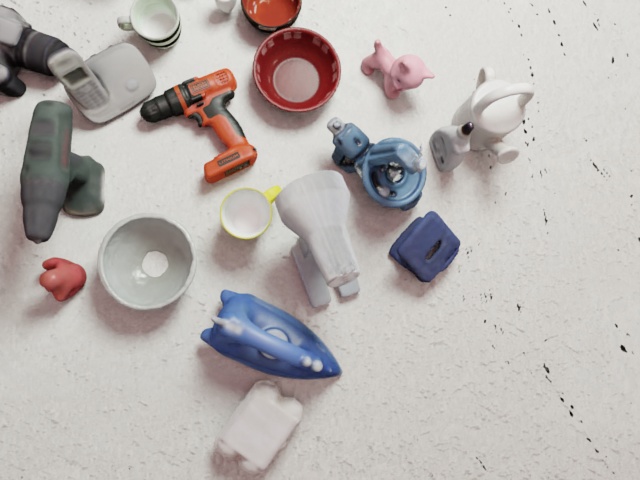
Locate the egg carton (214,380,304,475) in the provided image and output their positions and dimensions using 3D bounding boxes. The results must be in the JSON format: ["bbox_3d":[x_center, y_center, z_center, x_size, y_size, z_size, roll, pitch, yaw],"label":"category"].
[{"bbox_3d":[-0.103,0.323,0.987,0.107,0.069,0.150,36,83,0],"label":"egg carton"}]

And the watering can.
[{"bbox_3d":[0.313,-0.224,1.012,0.101,0.194,0.173,-31,87,-7],"label":"watering can"}]

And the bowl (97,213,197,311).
[{"bbox_3d":[-0.293,0.039,0.999,0.167,0.074,0.167,0,84,-4],"label":"bowl"}]

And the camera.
[{"bbox_3d":[-0.524,-0.326,1.004,0.137,0.100,0.143,18,83,-2],"label":"camera"}]

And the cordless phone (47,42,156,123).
[{"bbox_3d":[-0.369,-0.286,0.970,0.147,0.185,0.094,-36,88,-7],"label":"cordless phone"}]

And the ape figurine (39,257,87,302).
[{"bbox_3d":[-0.446,0.066,0.975,0.076,0.092,0.078,-2,84,-4],"label":"ape figurine"}]

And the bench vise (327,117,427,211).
[{"bbox_3d":[0.096,-0.132,0.973,0.207,0.219,0.121,22,83,-2],"label":"bench vise"}]

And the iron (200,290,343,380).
[{"bbox_3d":[-0.071,0.178,0.968,0.258,0.141,0.119,25,83,-2],"label":"iron"}]

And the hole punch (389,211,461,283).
[{"bbox_3d":[0.195,0.013,1.031,0.101,0.091,0.109,40,83,1],"label":"hole punch"}]

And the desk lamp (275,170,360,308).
[{"bbox_3d":[0.009,0.003,0.956,0.118,0.213,0.203,-20,86,-6],"label":"desk lamp"}]

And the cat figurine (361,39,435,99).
[{"bbox_3d":[0.142,-0.317,1.047,0.128,0.117,0.067,44,83,1],"label":"cat figurine"}]

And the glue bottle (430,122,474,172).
[{"bbox_3d":[0.239,-0.175,1.012,0.037,0.173,0.078,-15,85,-5],"label":"glue bottle"}]

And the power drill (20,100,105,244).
[{"bbox_3d":[-0.419,-0.099,0.935,0.075,0.208,0.230,-2,84,-4],"label":"power drill"}]
